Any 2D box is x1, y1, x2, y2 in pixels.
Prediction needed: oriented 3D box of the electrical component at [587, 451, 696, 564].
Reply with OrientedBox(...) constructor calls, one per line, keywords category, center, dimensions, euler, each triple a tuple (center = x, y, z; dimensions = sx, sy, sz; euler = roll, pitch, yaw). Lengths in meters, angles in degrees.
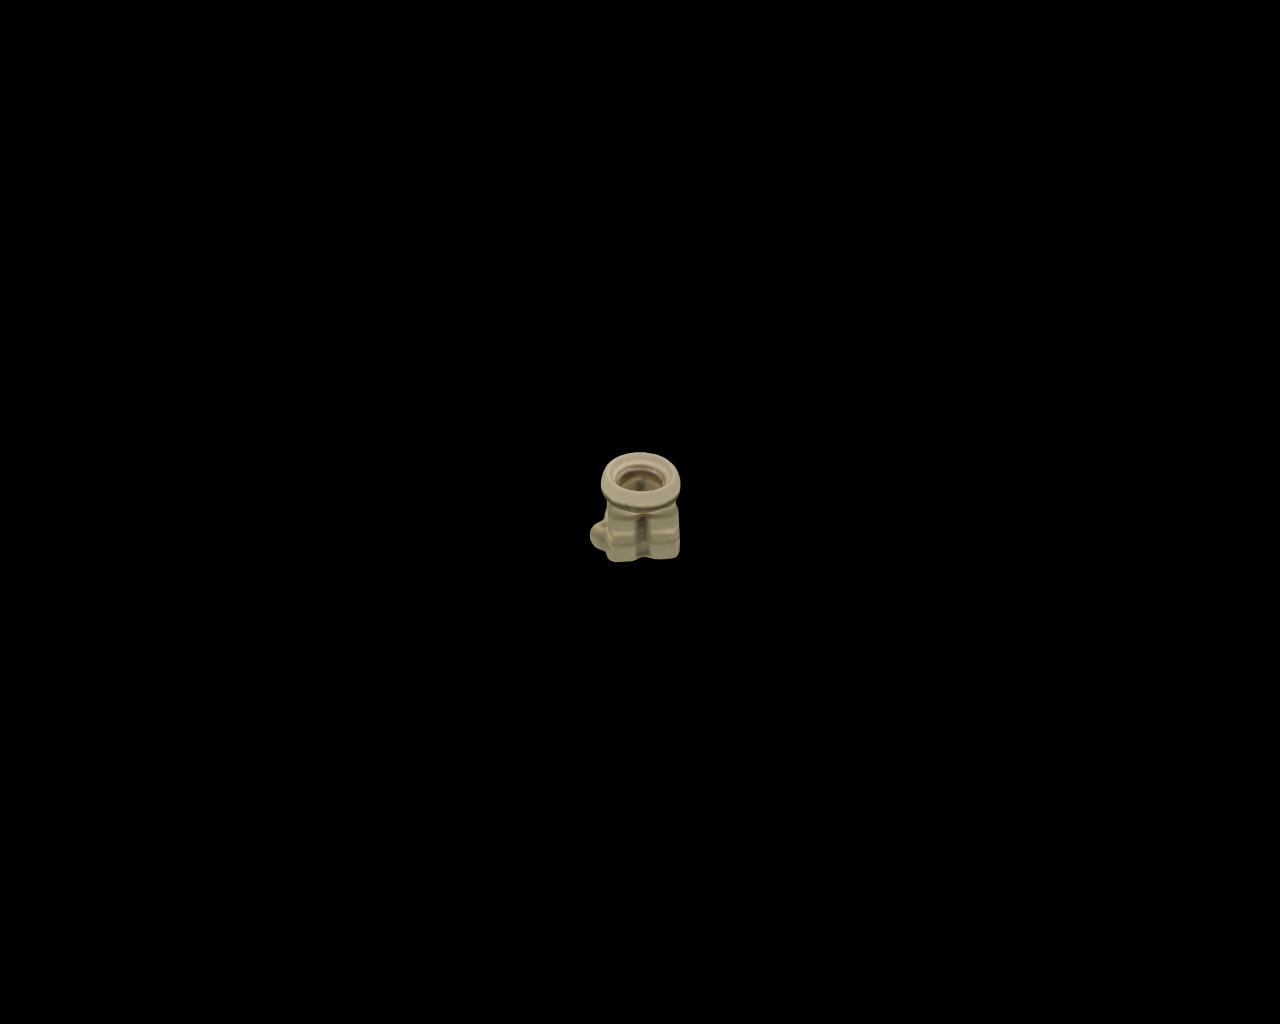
OrientedBox(category="electrical component", center=(0.001, -0.003, 0.650), dimensions=(0.066, 0.055, 0.048), euler=(-4, 39, -4))
